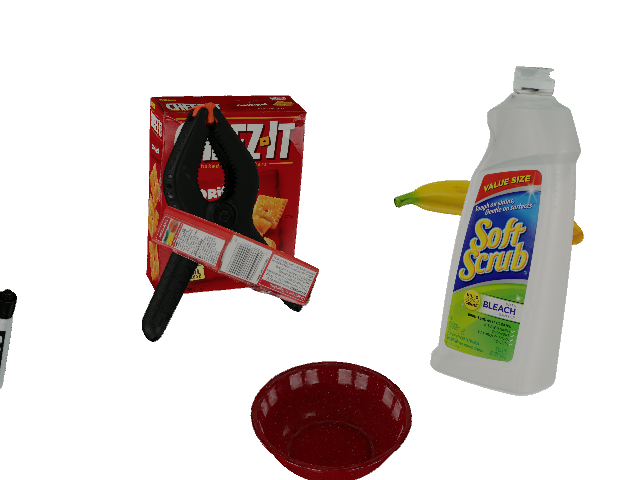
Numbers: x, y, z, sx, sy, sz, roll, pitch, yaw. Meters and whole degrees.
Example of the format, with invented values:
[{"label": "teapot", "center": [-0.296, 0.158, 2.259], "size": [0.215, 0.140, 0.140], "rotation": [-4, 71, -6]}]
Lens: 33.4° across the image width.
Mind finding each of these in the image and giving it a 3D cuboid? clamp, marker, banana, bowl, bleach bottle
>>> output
[{"label": "clamp", "center": [-0.086, -0.018, 0.969], "size": [0.164, 0.210, 0.036], "rotation": [-1, 2, -35]}, {"label": "marker", "center": [-0.315, 0.097, 1.049], "size": [0.020, 0.121, 0.020], "rotation": [14, 32, -9]}, {"label": "banana", "center": [0.180, -0.031, 1.109], "size": [0.198, 0.037, 0.069], "rotation": [11, 39, 22]}, {"label": "bowl", "center": [0.011, 0.194, 1.081], "size": [0.162, 0.055, 0.162], "rotation": [0, 33, 0]}, {"label": "bleach bottle", "center": [0.149, -0.011, 0.844], "size": [0.103, 0.251, 0.067], "rotation": [14, 16, 40]}]

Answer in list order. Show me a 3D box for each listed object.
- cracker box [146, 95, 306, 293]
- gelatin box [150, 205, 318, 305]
[{"label": "cracker box", "center": [-0.107, -0.050, 1.197], "size": [0.164, 0.214, 0.072], "rotation": [-4, 24, -21]}, {"label": "gelatin box", "center": [-0.056, 0.011, 0.709], "size": [0.073, 0.030, 0.089], "rotation": [21, -3, 43]}]
